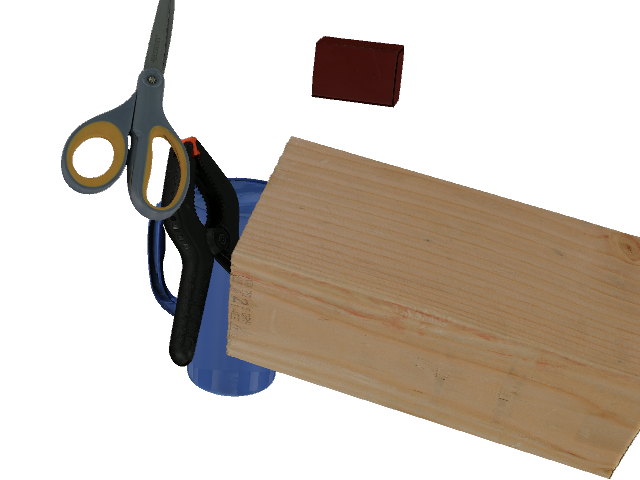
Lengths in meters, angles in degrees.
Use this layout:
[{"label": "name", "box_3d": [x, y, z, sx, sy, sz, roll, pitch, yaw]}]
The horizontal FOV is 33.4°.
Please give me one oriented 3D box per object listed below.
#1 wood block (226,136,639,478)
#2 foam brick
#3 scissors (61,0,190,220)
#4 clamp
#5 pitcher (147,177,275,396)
[{"label": "wood block", "box_3d": [0.064, 0.033, 0.547, 0.206, 0.090, 0.090, 17, -40, 8]}, {"label": "foam brick", "box_3d": [0.034, -0.155, 0.978, 0.078, 0.051, 0.053, 9, 18, 8]}, {"label": "scissors", "box_3d": [-0.139, -0.105, 0.756, 0.096, 0.202, 0.016, -2, -26, -20]}, {"label": "clamp", "box_3d": [-0.100, 0.004, 1.036, 0.036, 0.210, 0.164, -9, 1, 37]}, {"label": "pitcher", "box_3d": [-0.109, 0.055, 1.253, 0.149, 0.243, 0.144, 21, 26, 34]}]
